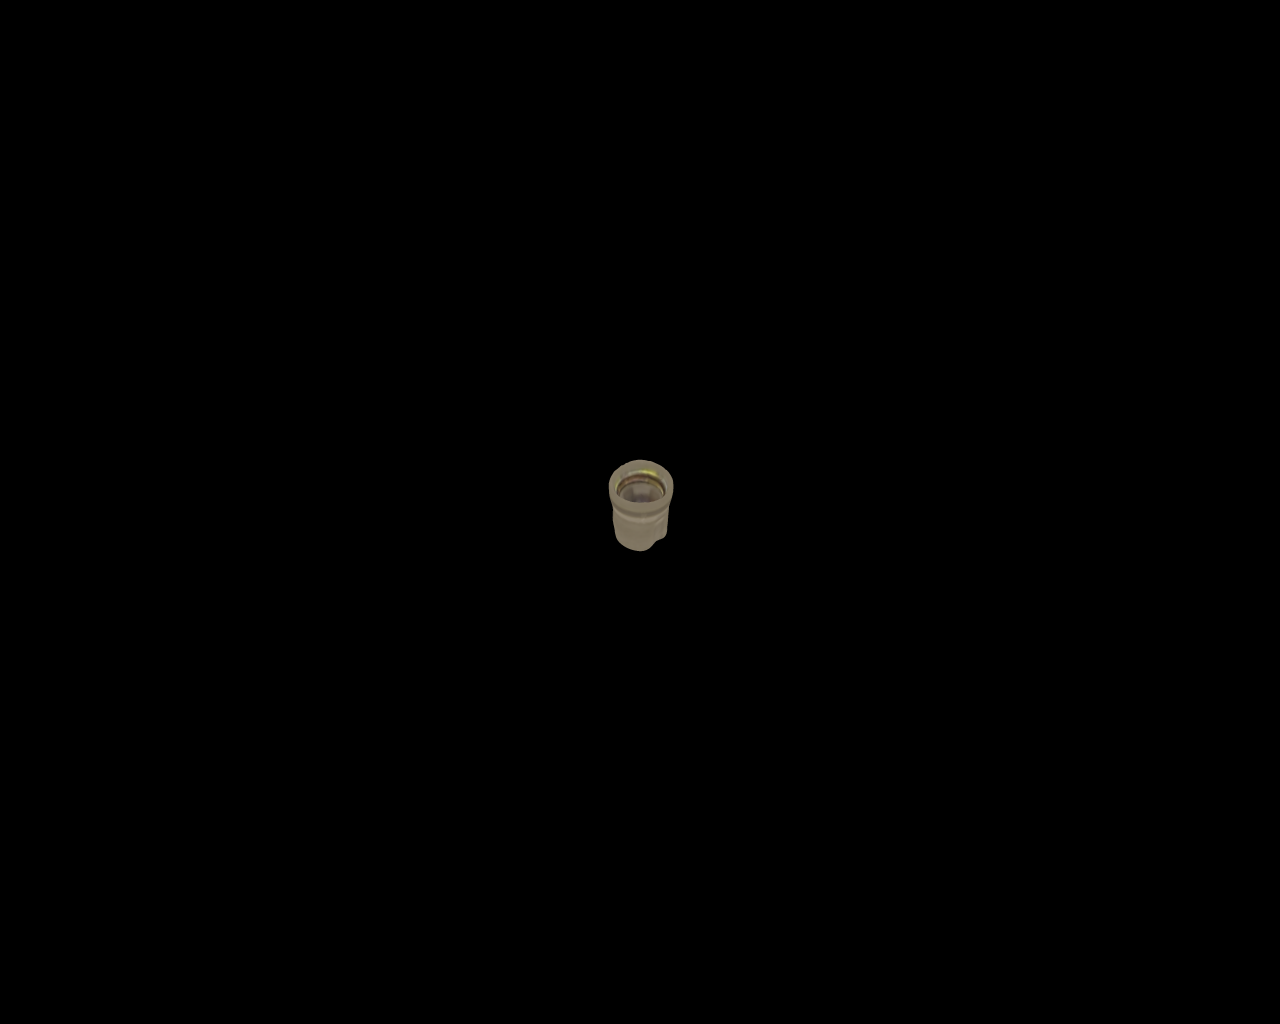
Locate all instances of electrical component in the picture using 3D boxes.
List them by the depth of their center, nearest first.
[{"bbox_3d":[0.001,-0.003,0.650,0.040,0.040,0.046,0,-45,0],"label":"electrical component"}]
